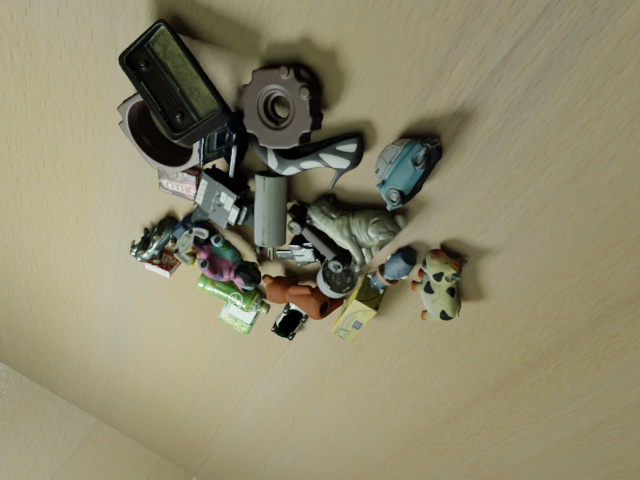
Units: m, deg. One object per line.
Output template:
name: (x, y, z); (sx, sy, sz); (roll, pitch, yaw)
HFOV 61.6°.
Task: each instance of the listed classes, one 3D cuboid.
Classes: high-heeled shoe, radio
high-heeled shoe: (-0.032, -0.204, 1.135); (0.249, 0.086, 0.145); (28, 127, 4)
radio: (-0.294, -0.311, 1.087); (0.131, 0.073, 0.229); (-35, 84, 7)

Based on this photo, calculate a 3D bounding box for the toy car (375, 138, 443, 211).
toy car: (0.162, -0.144, 1.066); (0.103, 0.109, 0.161); (39, 129, 15)

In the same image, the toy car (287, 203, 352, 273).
toy car: (-0.003, -0.004, 1.285); (0.202, 0.089, 0.053); (42, 131, -13)

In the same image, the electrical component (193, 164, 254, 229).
electrical component: (-0.222, -0.094, 1.250); (0.134, 0.058, 0.114); (37, 131, 9)

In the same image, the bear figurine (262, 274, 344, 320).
bear figurine: (-0.051, 0.136, 1.442); (0.196, 0.132, 0.120); (21, 137, 36)

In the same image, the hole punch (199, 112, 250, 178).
hole punch: (-0.206, -0.216, 1.182); (0.092, 0.116, 0.142); (18, 137, 4)

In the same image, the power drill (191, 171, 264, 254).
power drill: (-0.209, -0.059, 1.363); (0.207, 0.086, 0.232); (41, 133, 0)

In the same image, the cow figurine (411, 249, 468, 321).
cow figurine: (0.281, 0.105, 1.238); (0.127, 0.085, 0.194); (3, 128, 34)

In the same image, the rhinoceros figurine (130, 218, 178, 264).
rhinoceros figurine: (-0.479, 0.003, 1.537); (0.190, 0.112, 0.073); (-35, 136, 30)

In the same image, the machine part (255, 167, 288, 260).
machine part: (-0.114, -0.072, 1.243); (0.079, 0.079, 0.243); (9, 109, 21)

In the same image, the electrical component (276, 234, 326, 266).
electrical component: (-0.048, 0.027, 1.368); (0.119, 0.048, 0.074); (-4, 126, 31)

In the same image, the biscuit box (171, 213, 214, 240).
biscuit box: (-0.315, 0.020, 1.495); (0.063, 0.059, 0.202); (-27, 114, 43)

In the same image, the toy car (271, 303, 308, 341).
toy car: (-0.084, 0.231, 1.568); (0.073, 0.056, 0.201); (27, 138, -5)

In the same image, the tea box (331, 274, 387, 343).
tea box: (0.099, 0.180, 1.393); (0.068, 0.098, 0.169); (31, 135, 0)

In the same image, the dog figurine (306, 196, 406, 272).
dog figurine: (0.078, -0.049, 1.209); (0.172, 0.121, 0.190); (-43, 84, 12)

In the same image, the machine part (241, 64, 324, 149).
machine part: (-0.079, -0.266, 1.079); (0.180, 0.056, 0.179); (10, 113, 24)

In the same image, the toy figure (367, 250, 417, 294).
toy figure: (0.173, 0.077, 1.289); (0.058, 0.064, 0.154); (5, 150, -27)

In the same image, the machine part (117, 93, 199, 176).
machine part: (-0.346, -0.262, 1.239); (0.201, 0.087, 0.201); (-15, 122, 37)

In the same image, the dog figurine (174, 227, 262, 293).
dog figurine: (-0.255, 0.062, 1.428); (0.192, 0.108, 0.219); (17, 165, 35)
